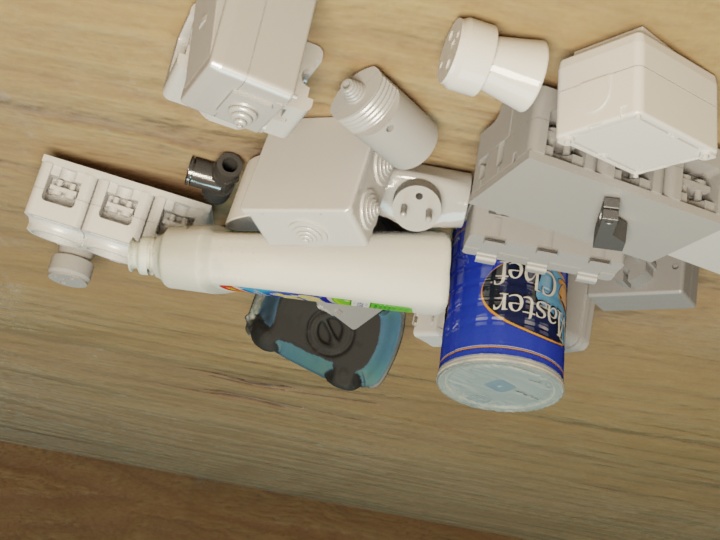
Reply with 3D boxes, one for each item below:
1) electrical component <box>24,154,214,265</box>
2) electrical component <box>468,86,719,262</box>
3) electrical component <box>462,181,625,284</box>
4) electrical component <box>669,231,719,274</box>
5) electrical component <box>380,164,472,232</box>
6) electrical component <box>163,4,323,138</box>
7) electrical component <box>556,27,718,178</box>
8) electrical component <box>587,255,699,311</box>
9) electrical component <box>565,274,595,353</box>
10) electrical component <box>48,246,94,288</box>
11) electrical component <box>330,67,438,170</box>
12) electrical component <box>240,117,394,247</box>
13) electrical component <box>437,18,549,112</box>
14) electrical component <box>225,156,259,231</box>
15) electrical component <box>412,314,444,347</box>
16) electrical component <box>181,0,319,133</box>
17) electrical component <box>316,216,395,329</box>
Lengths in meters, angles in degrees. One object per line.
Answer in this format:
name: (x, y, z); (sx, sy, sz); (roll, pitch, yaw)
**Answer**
electrical component: (-0.212, -0.041, 0.958); (0.150, 0.061, 0.089); (17, 170, -3)
electrical component: (0.164, -0.066, 0.735); (0.150, 0.061, 0.089); (17, 159, -15)
electrical component: (0.143, -0.034, 0.830); (0.121, 0.063, 0.078); (11, 160, 0)
electrical component: (0.281, -0.034, 0.780); (0.100, 0.048, 0.100); (18, 159, -19)
electrical component: (0.044, -0.053, 0.820); (0.077, 0.044, 0.079); (11, -156, 0)
electrical component: (-0.078, -0.128, 0.708); (0.089, 0.050, 0.056); (17, 159, -17)
electrical component: (0.172, -0.099, 0.651); (0.096, 0.061, 0.062); (16, 161, -37)
electrical component: (0.230, -0.001, 0.898); (0.083, 0.047, 0.076); (-4, 156, 35)
electrical component: (0.157, 0.037, 0.996); (0.057, 0.078, 0.113); (28, 154, -32)
electrical component: (-0.299, -0.014, 1.125); (0.045, 0.055, 0.045); (10, 160, 3)
electrical component: (0.014, -0.105, 0.732); (0.043, 0.043, 0.081); (-4, 155, 36)
electrical component: (-0.029, -0.064, 0.790); (0.100, 0.099, 0.048); (2, 146, 24)
electrical component: (0.079, -0.124, 0.646); (0.055, 0.045, 0.045); (15, 160, -11)
electrical component: (-0.056, -0.053, 0.881); (0.099, 0.064, 0.099); (10, 160, 3)
electrical component: (0.094, 0.058, 1.139); (0.064, 0.042, 0.081); (-4, 154, 40)
electrical component: (-0.069, -0.129, 0.632); (0.061, 0.096, 0.062); (19, 159, -21)
electrical component: (0.000, 0.000, 0.955); (0.100, 0.048, 0.100); (-36, 146, 9)
